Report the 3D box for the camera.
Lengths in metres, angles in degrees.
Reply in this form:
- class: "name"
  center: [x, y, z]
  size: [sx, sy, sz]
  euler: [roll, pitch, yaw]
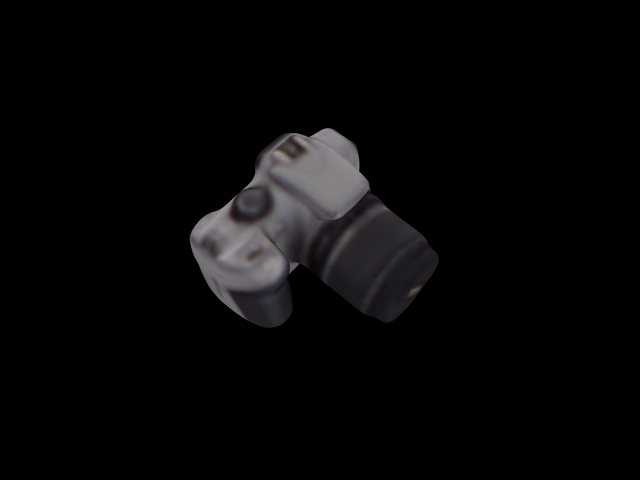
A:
- class: "camera"
  center: [0.004, 0.001, 0.400]
  size: [0.136, 0.101, 0.143]
  euler: [39, 69, 18]
